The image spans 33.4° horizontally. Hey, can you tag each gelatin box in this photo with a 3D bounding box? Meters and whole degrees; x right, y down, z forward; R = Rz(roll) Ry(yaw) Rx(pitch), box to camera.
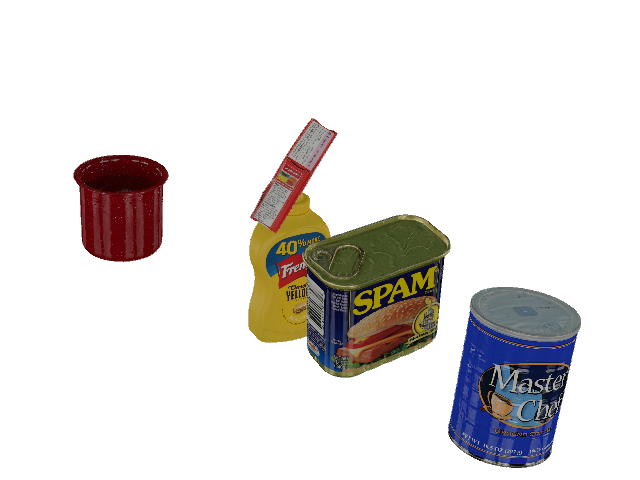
[{"bbox_3d":[-0.024,-0.059,0.952,0.030,0.073,0.089,31,34,-3],"label":"gelatin box"}]

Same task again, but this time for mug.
[{"bbox_3d":[-0.202,-0.037,1.090,0.093,0.081,0.117,2,28,-5],"label":"mug"}]

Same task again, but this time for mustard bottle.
[{"bbox_3d":[-0.034,0.020,1.223,0.096,0.192,0.058,-11,29,-25],"label":"mustard bottle"}]

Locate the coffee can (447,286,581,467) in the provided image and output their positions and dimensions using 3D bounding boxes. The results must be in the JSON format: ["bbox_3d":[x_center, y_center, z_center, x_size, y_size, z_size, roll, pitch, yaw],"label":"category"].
[{"bbox_3d":[0.182,0.128,1.015,0.103,0.140,0.103,6,22,-3],"label":"coffee can"}]

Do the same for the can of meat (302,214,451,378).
[{"bbox_3d":[0.038,0.040,0.754,0.101,0.084,0.057,-18,39,-26],"label":"can of meat"}]
